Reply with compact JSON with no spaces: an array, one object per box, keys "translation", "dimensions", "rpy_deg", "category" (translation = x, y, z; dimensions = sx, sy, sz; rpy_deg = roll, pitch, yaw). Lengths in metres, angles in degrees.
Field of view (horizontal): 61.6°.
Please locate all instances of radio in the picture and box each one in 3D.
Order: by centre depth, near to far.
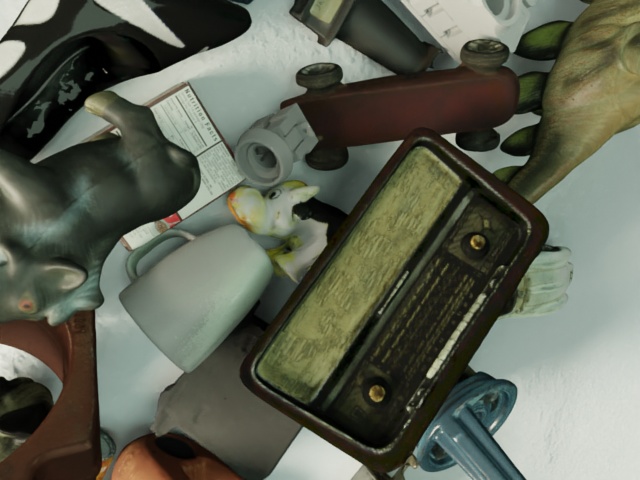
[{"translation":[0.058,0.045,0.407],"dimensions":[0.131,0.073,0.229],"rpy_deg":[35,83,4],"category":"radio"}]

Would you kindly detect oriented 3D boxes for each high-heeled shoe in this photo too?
[{"translation":[-0.164,-0.089,0.363],"dimensions":[0.249,0.086,0.145],"rpy_deg":[-7,89,-5],"category":"high-heeled shoe"}]

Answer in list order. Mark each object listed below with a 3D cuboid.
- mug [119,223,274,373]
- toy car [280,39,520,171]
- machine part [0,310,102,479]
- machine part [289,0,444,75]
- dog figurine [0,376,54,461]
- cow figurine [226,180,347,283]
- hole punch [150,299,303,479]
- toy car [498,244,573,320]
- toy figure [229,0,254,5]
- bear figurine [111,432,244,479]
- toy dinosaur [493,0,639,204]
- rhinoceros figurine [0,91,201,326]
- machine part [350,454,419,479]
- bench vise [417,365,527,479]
[{"translation":[-0.098,0.032,0.432],"dimensions":[0.107,0.110,0.080],"rpy_deg":[-39,152,-13],"category":"mug"},{"translation":[0.068,-0.114,0.460],"dimensions":[0.202,0.053,0.089],"rpy_deg":[-7,127,1],"category":"toy car"},{"translation":[-0.240,0.100,0.319],"dimensions":[0.201,0.202,0.087],"rpy_deg":[-2,130,-24],"category":"machine part"},{"translation":[0.043,-0.186,0.467],"dimensions":[0.139,0.039,0.084],"rpy_deg":[24,84,-25],"category":"machine part"},{"translation":[-0.290,0.195,0.393],"dimensions":[0.190,0.121,0.172],"rpy_deg":[-21,156,-41],"category":"dog figurine"},{"translation":[-0.001,-0.002,0.475],"dimensions":[0.098,0.068,0.167],"rpy_deg":[-45,116,-7],"category":"cow figurine"},{"translation":[-0.063,0.130,0.482],"dimensions":[0.116,0.092,0.142],"rpy_deg":[36,88,6],"category":"hole punch"},{"translation":[0.199,0.052,0.584],"dimensions":[0.202,0.056,0.073],"rpy_deg":[-8,106,-21],"category":"toy car"},{"translation":[-0.101,-0.231,0.383],"dimensions":[0.064,0.058,0.154],"rpy_deg":[-33,123,30],"category":"toy figure"},{"translation":[-0.152,0.269,0.444],"dimensions":[0.195,0.132,0.120],"rpy_deg":[-65,152,-6],"category":"bear figurine"},{"translation":[0.262,-0.150,0.480],"dimensions":[0.471,0.199,0.105],"rpy_deg":[-49,118,-6],"category":"toy dinosaur"},{"translation":[-0.160,-0.007,0.321],"dimensions":[0.112,0.073,0.190],"rpy_deg":[49,60,-1],"category":"rhinoceros figurine"},{"translation":[0.024,0.324,0.564],"dimensions":[0.079,0.079,0.243],"rpy_deg":[42,84,-26],"category":"machine part"},{"translation":[0.126,0.171,0.488],"dimensions":[0.129,0.241,0.223],"rpy_deg":[-46,137,4],"category":"bench vise"}]
